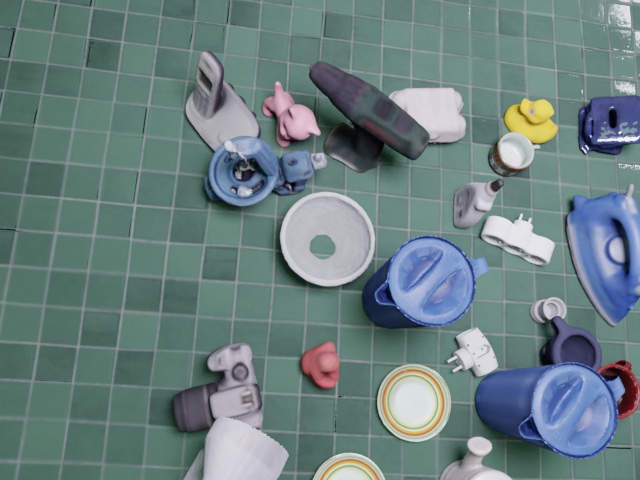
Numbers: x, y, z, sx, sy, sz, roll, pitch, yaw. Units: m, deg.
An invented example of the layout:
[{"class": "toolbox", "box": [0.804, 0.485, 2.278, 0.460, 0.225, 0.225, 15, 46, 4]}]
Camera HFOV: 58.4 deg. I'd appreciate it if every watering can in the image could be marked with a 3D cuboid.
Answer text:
[{"class": "watering can", "box": [0.262, 0.407, 0.905, 0.101, 0.194, 0.173, -31, 84, -13]}]

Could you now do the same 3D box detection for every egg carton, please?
[{"class": "egg carton", "box": [0.205, -0.237, 1.100, 0.150, 0.069, 0.107, -4, 78, -10]}]

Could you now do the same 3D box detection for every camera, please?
[{"class": "camera", "box": [-0.167, 0.247, 0.921, 0.137, 0.100, 0.143, -11, 80, -11]}]

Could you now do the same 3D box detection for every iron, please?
[{"class": "iron", "box": [0.557, 0.026, 1.060, 0.119, 0.141, 0.258, -6, 79, -10]}]

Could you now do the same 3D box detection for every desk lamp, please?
[{"class": "desk lamp", "box": [-0.143, 0.363, 0.841, 0.118, 0.213, 0.203, 30, 75, -1]}]

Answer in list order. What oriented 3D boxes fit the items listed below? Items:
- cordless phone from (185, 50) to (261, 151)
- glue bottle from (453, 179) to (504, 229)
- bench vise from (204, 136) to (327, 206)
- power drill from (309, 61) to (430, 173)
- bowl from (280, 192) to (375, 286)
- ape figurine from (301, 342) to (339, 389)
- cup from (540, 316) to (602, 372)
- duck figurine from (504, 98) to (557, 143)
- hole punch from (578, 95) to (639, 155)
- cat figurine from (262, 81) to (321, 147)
[{"class": "cordless phone", "box": [-0.166, -0.228, 0.981, 0.094, 0.185, 0.147, -42, 86, -14]}, {"class": "glue bottle", "box": [0.286, -0.075, 1.024, 0.037, 0.173, 0.078, 8, 77, -7]}, {"class": "bench vise", "box": [-0.095, -0.137, 0.954, 0.207, 0.219, 0.121, -28, 83, -13]}, {"class": "power drill", "box": [0.070, -0.200, 0.999, 0.229, 0.208, 0.076, 28, 75, -2]}, {"class": "bowl", "box": [0.009, 0.004, 1.015, 0.167, 0.074, 0.167, 2, 78, -8]}, {"class": "ape figurine", "box": [0.008, 0.208, 0.961, 0.076, 0.092, 0.078, 22, 75, -3]}, {"class": "cup", "box": [0.432, 0.194, 1.028, 0.092, 0.095, 0.118, -25, 83, -13]}, {"class": "duck figurine", "box": [0.427, -0.241, 1.127, 0.104, 0.086, 0.077, 30, 75, -1]}, {"class": "hole punch", "box": [0.582, -0.232, 1.146, 0.101, 0.091, 0.109, 7, 77, -7]}, {"class": "cat figurine", "box": [-0.052, -0.226, 1.033, 0.067, 0.117, 0.128, -26, 83, -13]}]
